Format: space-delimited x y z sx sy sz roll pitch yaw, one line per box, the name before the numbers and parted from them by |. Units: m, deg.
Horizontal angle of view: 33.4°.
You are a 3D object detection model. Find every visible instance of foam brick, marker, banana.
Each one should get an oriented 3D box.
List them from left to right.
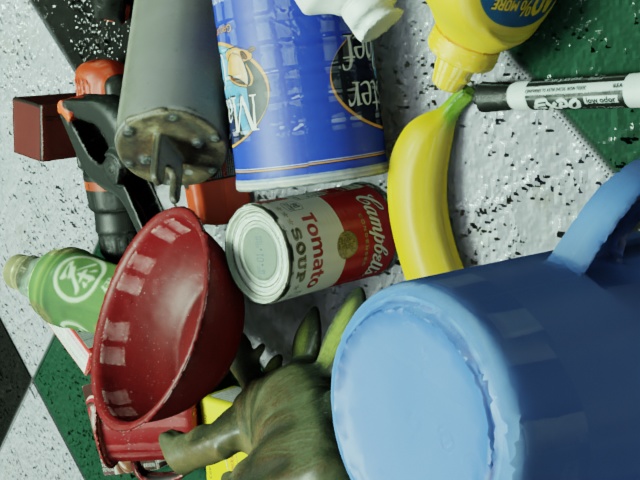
foam brick | -0.228 -0.103 0.958 0.051 0.078 0.053 18 111 45
banana | 0.079 0.005 0.676 0.070 0.037 0.198 -7 95 49
marker | 0.136 -0.083 0.603 0.121 0.020 0.020 5 104 47

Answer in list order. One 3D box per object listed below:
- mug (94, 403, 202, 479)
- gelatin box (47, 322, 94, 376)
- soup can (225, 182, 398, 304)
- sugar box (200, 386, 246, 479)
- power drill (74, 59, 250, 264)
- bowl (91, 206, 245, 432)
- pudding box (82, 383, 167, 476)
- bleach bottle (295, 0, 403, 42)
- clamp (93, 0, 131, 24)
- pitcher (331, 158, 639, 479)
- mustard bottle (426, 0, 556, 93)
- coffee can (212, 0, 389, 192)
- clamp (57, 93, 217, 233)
mug | -0.137 0.155 0.901 0.081 0.093 0.117 -3 108 4
gelatin box | -0.203 0.078 0.980 0.089 0.073 0.030 44 130 31
soup can | -0.005 0.001 0.718 0.069 0.102 0.068 15 110 45
sugar box | -0.021 0.174 0.825 0.177 0.048 0.093 5 103 48
power drill | -0.137 -0.058 0.884 0.188 0.057 0.184 8 110 46
bowl | -0.100 0.061 0.751 0.162 0.055 0.162 -33 47 43
pudding box | -0.175 0.170 0.998 0.114 0.039 0.090 -20 84 48
bleach bottle | -0.041 -0.215 0.614 0.251 0.067 0.103 55 141 9
clamp | -0.153 -0.251 0.831 0.210 0.036 0.164 120 159 -64
pitcher | 0.129 0.050 0.478 0.145 0.242 0.149 -36 66 48
mustard bottle | 0.103 -0.162 0.560 0.058 0.096 0.192 45 130 28
coffee can | -0.013 -0.108 0.699 0.103 0.102 0.140 0 99 48
clamp | -0.145 -0.048 0.825 0.172 0.039 0.120 39 126 32
